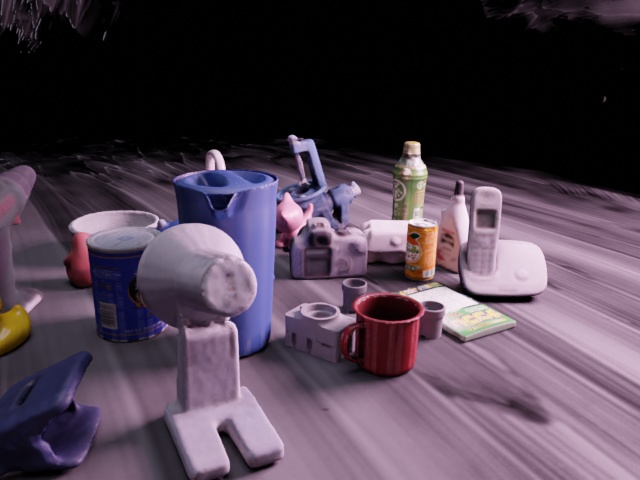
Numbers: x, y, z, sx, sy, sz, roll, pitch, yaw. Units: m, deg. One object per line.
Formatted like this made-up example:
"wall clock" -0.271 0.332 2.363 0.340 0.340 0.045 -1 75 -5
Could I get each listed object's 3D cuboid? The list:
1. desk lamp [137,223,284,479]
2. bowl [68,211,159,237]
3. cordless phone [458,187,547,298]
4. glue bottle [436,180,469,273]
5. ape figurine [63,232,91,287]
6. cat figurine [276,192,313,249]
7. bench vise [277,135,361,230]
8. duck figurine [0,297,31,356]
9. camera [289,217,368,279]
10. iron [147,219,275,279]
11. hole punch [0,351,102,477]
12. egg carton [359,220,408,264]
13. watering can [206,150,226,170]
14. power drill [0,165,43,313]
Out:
"desk lamp" -0.115 0.099 0.608 0.118 0.214 0.202 -8 21 -26
"bowl" -0.398 -0.003 1.119 0.167 0.075 0.167 1 18 0
"cordless phone" 0.312 0.004 0.972 0.147 0.185 0.094 0 18 -2
"glue bottle" 0.255 -0.028 1.084 0.037 0.173 0.077 -12 23 -35
"ape figurine" -0.405 0.030 0.992 0.078 0.092 0.076 2 18 2
"cat figurine" -0.053 -0.042 1.192 0.067 0.118 0.128 14 22 35
"bench vise" -0.014 -0.132 1.306 0.208 0.220 0.121 -13 23 -37
"duck figurine" -0.445 0.105 0.773 0.077 0.086 0.105 10 20 24
"camera" 0.010 0.004 1.085 0.143 0.101 0.136 -1 18 -8
"iron" -0.208 0.018 0.962 0.258 0.141 0.118 -2 19 -10
"hole punch" -0.282 0.171 0.575 0.101 0.091 0.108 -1 19 -8
"egg carton" 0.146 0.004 1.144 0.150 0.069 0.107 1 18 1
"watering can" -0.213 -0.097 1.227 0.100 0.194 0.173 18 24 40
"power drill" -0.483 0.007 0.869 0.075 0.208 0.229 0 18 -3
